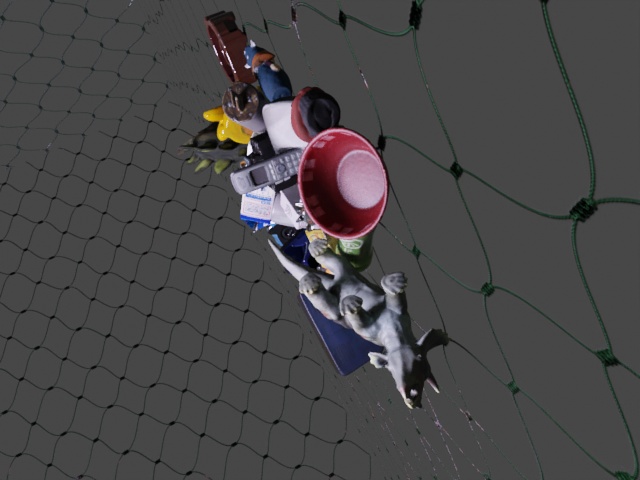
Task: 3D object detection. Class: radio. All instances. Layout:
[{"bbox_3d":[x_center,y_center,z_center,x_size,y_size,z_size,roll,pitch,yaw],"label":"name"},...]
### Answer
[{"bbox_3d":[0.051,0.202,1.318,0.229,0.131,0.073,62,169,4],"label":"radio"}]

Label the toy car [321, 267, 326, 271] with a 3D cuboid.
[{"bbox_3d":[-0.003,-0.004,1.293,0.089,0.053,0.202,82,163,-71],"label":"toy car"}]

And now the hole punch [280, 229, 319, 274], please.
[{"bbox_3d":[-0.031,0.037,1.390,0.092,0.116,0.142,25,151,31],"label":"hole punch"}]

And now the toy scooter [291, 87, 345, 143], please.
[{"bbox_3d":[-0.001,-0.164,0.876,0.183,0.075,0.135,64,169,-26],"label":"toy scooter"}]

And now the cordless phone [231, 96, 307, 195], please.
[{"bbox_3d":[-0.087,-0.169,0.966,0.089,0.184,0.146,-125,13,-54],"label":"cordless phone"}]

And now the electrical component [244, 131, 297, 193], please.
[{"bbox_3d":[-0.080,-0.164,1.073,0.058,0.134,0.114,39,151,63],"label":"electrical component"}]

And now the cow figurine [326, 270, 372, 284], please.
[{"bbox_3d":[0.072,0.103,1.146,0.167,0.098,0.068,43,116,63],"label":"cow figurine"}]

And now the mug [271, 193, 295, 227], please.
[{"bbox_3d":[-0.047,-0.076,1.236,0.107,0.109,0.080,18,154,3],"label":"mug"}]

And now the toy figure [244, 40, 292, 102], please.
[{"bbox_3d":[-0.100,-0.315,1.014,0.057,0.064,0.155,17,-143,-49],"label":"toy figure"}]

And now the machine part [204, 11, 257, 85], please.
[{"bbox_3d":[-0.200,-0.428,1.216,0.179,0.056,0.179,60,169,18],"label":"machine part"}]

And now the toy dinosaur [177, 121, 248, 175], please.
[{"bbox_3d":[-0.230,-0.242,1.386,0.472,0.198,0.104,0,125,38],"label":"toy dinosaur"}]

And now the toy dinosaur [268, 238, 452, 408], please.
[{"bbox_3d":[0.066,0.114,0.915,0.405,0.131,0.192,35,160,49],"label":"toy dinosaur"}]

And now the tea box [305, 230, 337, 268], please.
[{"bbox_3d":[0.032,0.007,1.124,0.098,0.068,0.170,64,168,-8],"label":"tea box"}]

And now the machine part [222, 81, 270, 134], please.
[{"bbox_3d":[-0.126,-0.254,1.064,0.079,0.079,0.243,62,-166,7],"label":"machine part"}]

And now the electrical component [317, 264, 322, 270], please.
[{"bbox_3d":[0.012,0.067,1.368,0.021,0.094,0.063,24,123,13],"label":"electrical component"}]

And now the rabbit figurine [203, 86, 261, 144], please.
[{"bbox_3d":[-0.181,-0.293,1.260,0.121,0.162,0.173,57,-167,-39],"label":"rabbit figurine"}]

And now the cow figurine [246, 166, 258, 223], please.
[{"bbox_3d":[-0.163,-0.130,1.537,0.085,0.127,0.195,108,137,-79],"label":"cow figurine"}]

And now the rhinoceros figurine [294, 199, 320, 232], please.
[{"bbox_3d":[0.002,-0.064,0.992,0.190,0.112,0.073,-155,41,-85],"label":"rhinoceros figurine"}]

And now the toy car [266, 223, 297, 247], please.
[{"bbox_3d":[-0.080,-0.043,1.471,0.103,0.109,0.161,-95,-19,-44],"label":"toy car"}]
